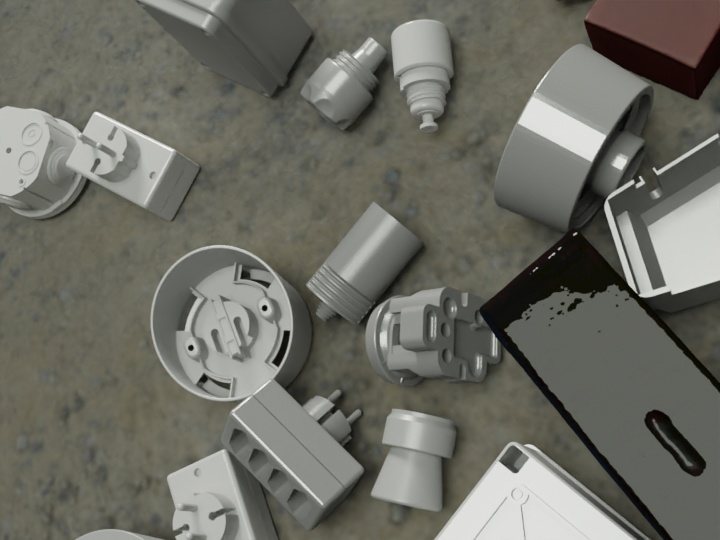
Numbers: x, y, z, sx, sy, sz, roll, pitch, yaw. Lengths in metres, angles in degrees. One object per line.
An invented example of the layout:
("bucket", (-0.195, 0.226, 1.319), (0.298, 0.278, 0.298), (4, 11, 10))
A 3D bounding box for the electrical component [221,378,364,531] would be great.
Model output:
("electrical component", (-0.031, 0.106, 0.685), (0.083, 0.047, 0.076), (43, 57, 13))

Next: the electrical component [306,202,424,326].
("electrical component", (0.000, 0.000, 0.704), (0.043, 0.043, 0.081), (41, 93, 25))

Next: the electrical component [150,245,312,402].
("electrical component", (-0.084, 0.039, 0.716), (0.099, 0.064, 0.099), (-5, 75, 20))

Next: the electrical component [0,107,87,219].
("electrical component", (-0.252, -0.083, 0.821), (0.080, 0.051, 0.080), (-5, 75, 20))

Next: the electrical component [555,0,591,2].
("electrical component", (0.155, -0.215, 0.691), (0.078, 0.058, 0.057), (-18, 74, 17))

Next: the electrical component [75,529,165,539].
("electrical component", (-0.148, 0.223, 0.696), (0.108, 0.060, 0.108), (-5, 75, 20))

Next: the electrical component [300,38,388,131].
("electrical component", (-0.007, -0.131, 0.741), (0.043, 0.043, 0.062), (42, 93, 25))

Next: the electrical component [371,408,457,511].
("electrical component", (0.034, 0.116, 0.660), (0.045, 0.045, 0.055), (8, 79, 23))

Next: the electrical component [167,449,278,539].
("electrical component", (-0.093, 0.160, 0.682), (0.047, 0.076, 0.083), (-26, 68, 13))

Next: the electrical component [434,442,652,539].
("electrical component", (0.101, 0.172, 0.613), (0.109, 0.056, 0.108), (38, 92, 25))

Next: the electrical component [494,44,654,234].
("electrical component", (0.134, -0.072, 0.638), (0.060, 0.108, 0.108), (31, 89, 19))

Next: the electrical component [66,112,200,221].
("electrical component", (-0.174, -0.081, 0.776), (0.083, 0.076, 0.047), (27, 87, 25))

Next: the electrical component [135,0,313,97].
("electrical component", (-0.093, -0.177, 0.749), (0.078, 0.113, 0.057), (28, 85, 25))

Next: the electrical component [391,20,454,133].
("electrical component", (0.043, -0.131, 0.723), (0.040, 0.040, 0.078), (-10, 73, 19))

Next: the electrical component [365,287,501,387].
("electrical component", (0.041, 0.042, 0.664), (0.057, 0.078, 0.058), (-9, 72, 41))
